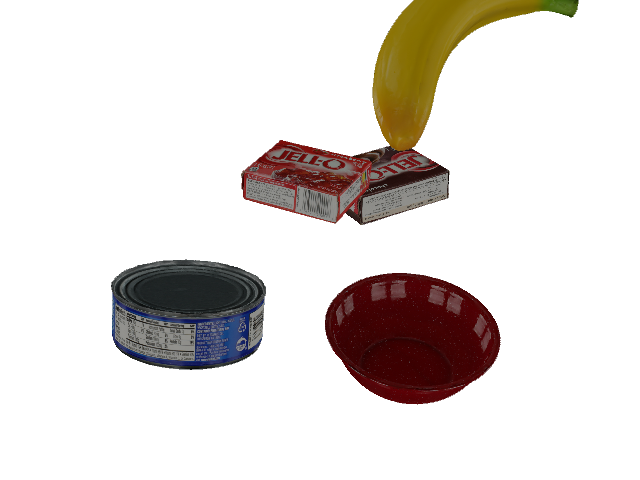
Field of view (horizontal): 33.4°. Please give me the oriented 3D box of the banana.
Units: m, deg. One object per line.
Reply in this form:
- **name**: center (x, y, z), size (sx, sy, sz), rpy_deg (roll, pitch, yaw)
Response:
- **banana**: center (0.079, -0.120, 0.621), size (0.070, 0.037, 0.197), rpy_deg (32, 51, 23)

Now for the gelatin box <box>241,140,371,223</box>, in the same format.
- **gelatin box**: center (-0.011, -0.052, 0.898), size (0.089, 0.030, 0.073), rpy_deg (16, 32, 19)

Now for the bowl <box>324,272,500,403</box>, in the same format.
- **bowl**: center (0.083, 0.100, 0.993), size (0.162, 0.055, 0.162), rpy_deg (3, 37, -2)

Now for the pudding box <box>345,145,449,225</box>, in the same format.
- **pudding box**: center (0.066, -0.061, 1.127), size (0.113, 0.039, 0.090), rpy_deg (-19, 32, -24)

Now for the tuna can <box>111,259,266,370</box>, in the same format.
- **tuna can**: center (-0.074, 0.040, 0.598), size (0.086, 0.034, 0.086), rpy_deg (4, 18, -1)
